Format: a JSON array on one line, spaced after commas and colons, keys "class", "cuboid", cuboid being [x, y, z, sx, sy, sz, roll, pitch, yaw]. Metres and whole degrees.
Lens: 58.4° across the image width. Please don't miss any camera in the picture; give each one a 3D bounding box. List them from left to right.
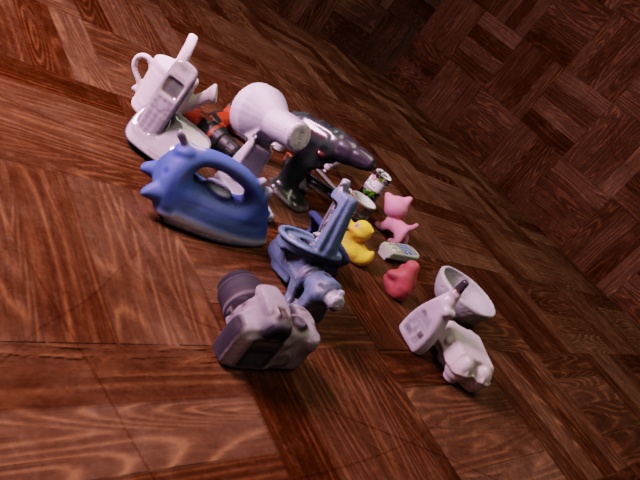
[{"class": "camera", "cuboid": [-0.082, 0.105, 0.823, 0.144, 0.100, 0.136, 15, 33, -41]}]

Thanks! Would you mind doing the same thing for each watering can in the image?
[{"class": "watering can", "cuboid": [-0.296, -0.336, 1.186, 0.173, 0.194, 0.100, 17, 32, -40]}]

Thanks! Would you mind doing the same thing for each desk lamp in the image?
[{"class": "desk lamp", "cuboid": [-0.115, -0.182, 1.145, 0.118, 0.213, 0.202, 11, 36, -47]}]

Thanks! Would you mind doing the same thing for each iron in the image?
[{"class": "iron", "cuboid": [-0.169, -0.084, 0.985, 0.259, 0.141, 0.118, 23, 28, -32]}]

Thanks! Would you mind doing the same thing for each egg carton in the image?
[{"class": "egg carton", "cuboid": [0.283, 0.231, 1.153, 0.107, 0.069, 0.150, 28, 26, -22]}]

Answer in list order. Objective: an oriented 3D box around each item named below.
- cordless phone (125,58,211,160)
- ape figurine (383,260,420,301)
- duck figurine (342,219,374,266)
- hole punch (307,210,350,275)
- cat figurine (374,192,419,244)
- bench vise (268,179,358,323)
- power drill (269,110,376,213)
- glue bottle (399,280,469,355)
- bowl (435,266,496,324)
[{"class": "cordless phone", "cuboid": [-0.256, -0.224, 1.055, 0.148, 0.185, 0.094, 35, 24, -7]}, {"class": "ape figurine", "cuboid": [0.184, 0.082, 1.250, 0.078, 0.092, 0.076, 32, 25, -14]}, {"class": "duck figurine", "cuboid": [0.086, -0.001, 1.265, 0.104, 0.086, 0.078, 42, 24, 8]}, {"class": "hole punch", "cuboid": [0.011, 0.004, 1.144, 0.101, 0.091, 0.108, 11, 36, -46]}, {"class": "cat figurine", "cuboid": [0.206, -0.061, 1.502, 0.067, 0.117, 0.127, 5, 40, -52]}, {"class": "bench vise", "cuboid": [0.013, 0.019, 0.962, 0.122, 0.219, 0.207, 3, 41, -52]}, {"class": "power drill", "cuboid": [-0.012, -0.167, 1.270, 0.229, 0.208, 0.076, 44, 24, 13]}, {"class": "glue bottle", "cuboid": [0.227, 0.140, 1.107, 0.037, 0.173, 0.078, 20, 30, -35]}, {"class": "bowl", "cuboid": [0.332, 0.144, 1.369, 0.168, 0.074, 0.167, 31, 25, -16]}]
